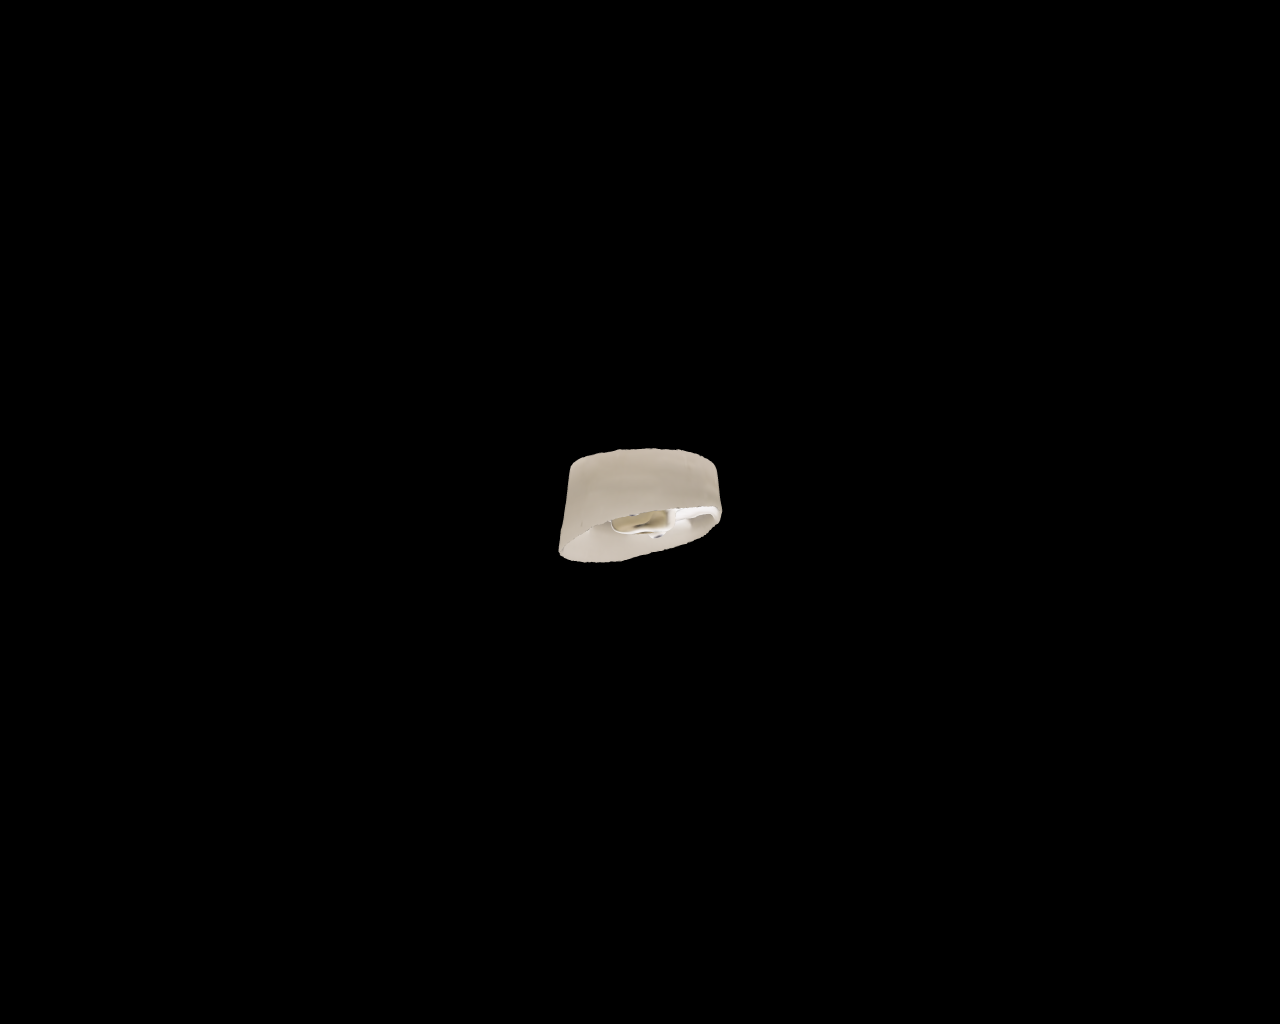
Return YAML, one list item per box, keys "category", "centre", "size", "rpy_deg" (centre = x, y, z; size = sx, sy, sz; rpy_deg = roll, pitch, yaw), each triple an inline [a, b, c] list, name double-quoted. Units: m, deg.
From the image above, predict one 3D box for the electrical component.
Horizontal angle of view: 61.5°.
- category: "electrical component"
  centre: [0.001, -0.003, 0.650]
  size: [0.099, 0.064, 0.099]
  rpy_deg: [0, -14, 0]
